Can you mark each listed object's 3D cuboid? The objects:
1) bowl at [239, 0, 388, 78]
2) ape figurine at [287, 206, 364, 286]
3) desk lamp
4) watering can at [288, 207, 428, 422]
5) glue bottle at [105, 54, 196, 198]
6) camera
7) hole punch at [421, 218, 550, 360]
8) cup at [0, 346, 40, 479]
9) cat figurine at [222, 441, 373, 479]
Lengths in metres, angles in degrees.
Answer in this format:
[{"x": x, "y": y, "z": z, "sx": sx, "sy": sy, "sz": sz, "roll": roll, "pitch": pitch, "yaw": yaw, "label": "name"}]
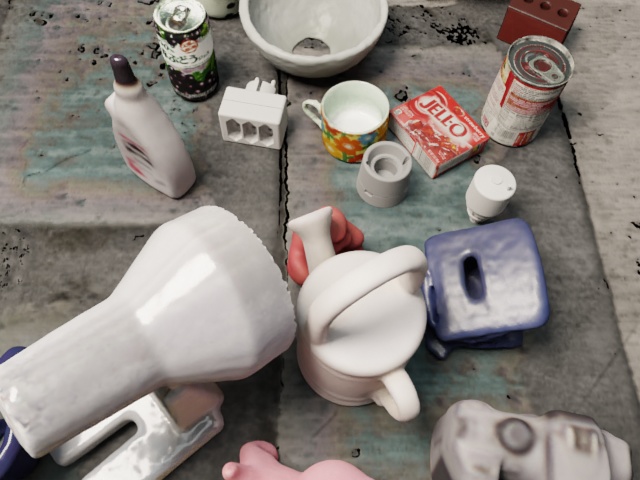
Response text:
[{"x": -0.007, "y": -0.245, "z": 0.664, "sx": 0.167, "sy": 0.075, "sz": 0.167, "roll": 1, "pitch": 63, "yaw": -2, "label": "bowl"}, {"x": 0.005, "y": 0.002, "z": 0.529, "sx": 0.078, "sy": 0.092, "sz": 0.076, "roll": -13, "pitch": 64, "yaw": -9, "label": "ape figurine"}, {"x": -0.120, "y": 0.095, "z": 0.408, "sx": 0.203, "sy": 0.213, "sz": 0.117, "roll": -38, "pitch": 70, "yaw": -19, "label": "desk lamp"}, {"x": 0.026, "y": 0.054, "z": 0.446, "sx": 0.172, "sy": 0.194, "sz": 0.101, "roll": 39, "pitch": 68, "yaw": 16, "label": "watering can"}, {"x": -0.165, "y": -0.107, "z": 0.532, "sx": 0.078, "sy": 0.173, "sz": 0.037, "roll": 29, "pitch": 66, "yaw": 12, "label": "glue bottle"}, {"x": 0.159, "y": 0.201, "z": 0.429, "sx": 0.143, "sy": 0.101, "sz": 0.137, "roll": 10, "pitch": 63, "yaw": 3, "label": "camera"}, {"x": 0.141, "y": 0.043, "z": 0.514, "sx": 0.101, "sy": 0.091, "sz": 0.108, "roll": -1, "pitch": 63, "yaw": -3, "label": "hole punch"}, {"x": -0.250, "y": 0.145, "z": 0.443, "sx": 0.091, "sy": 0.095, "sz": 0.118, "roll": 20, "pitch": 64, "yaw": 8, "label": "cup"}, {"x": -0.013, "y": 0.189, "z": 0.418, "sx": 0.127, "sy": 0.118, "sz": 0.067, "roll": 18, "pitch": 64, "yaw": 7, "label": "cat figurine"}]
